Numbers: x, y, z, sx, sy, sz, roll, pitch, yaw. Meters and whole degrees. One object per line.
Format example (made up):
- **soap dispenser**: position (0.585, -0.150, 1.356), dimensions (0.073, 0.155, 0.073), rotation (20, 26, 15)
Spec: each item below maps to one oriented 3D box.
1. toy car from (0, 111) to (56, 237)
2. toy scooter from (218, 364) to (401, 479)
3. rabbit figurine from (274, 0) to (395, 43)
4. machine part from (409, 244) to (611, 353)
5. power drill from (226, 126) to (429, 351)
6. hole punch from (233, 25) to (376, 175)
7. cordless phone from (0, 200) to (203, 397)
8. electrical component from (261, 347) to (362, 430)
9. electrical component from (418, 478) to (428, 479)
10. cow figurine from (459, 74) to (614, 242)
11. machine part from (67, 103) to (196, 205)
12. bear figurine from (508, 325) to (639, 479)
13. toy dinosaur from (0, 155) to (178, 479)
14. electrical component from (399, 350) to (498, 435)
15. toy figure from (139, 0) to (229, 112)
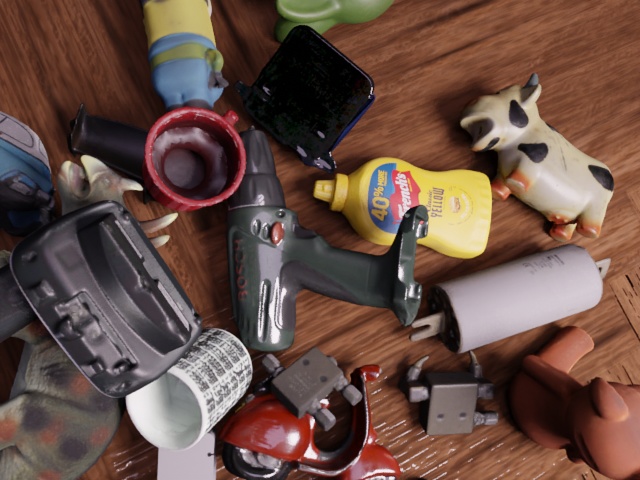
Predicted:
- **toy car**: position (-0.326, -0.078, 0.520), dimensions (0.161, 0.109, 0.103), rotation (21, 60, -13)
- **toy scooter**: position (-0.001, 0.178, 0.531), dimensions (0.184, 0.075, 0.135), rotation (17, 75, -6)
- **rabbit figurine**: position (0.001, -0.299, 0.593), dimensions (0.170, 0.121, 0.159), rotation (36, 84, 3)
- **machine part**: position (0.208, 0.061, 0.580), dimensions (0.243, 0.079, 0.079), rotation (-16, 82, -9)
- **power drill**: position (-0.001, -0.002, 0.530), dimensions (0.207, 0.086, 0.232), rotation (3, 87, 15)
- **hole punch**: position (-0.009, -0.155, 0.594), dimensions (0.142, 0.092, 0.115), rotation (40, 104, -2)
- **cordless phone**: position (-0.201, 0.069, 0.415), dimensions (0.184, 0.089, 0.146), rotation (-31, 102, -3)
- **electrical component**: position (-0.010, 0.132, 0.507), dimensions (0.094, 0.021, 0.063), rotation (36, 54, 28)
- **electrical component**: position (0.116, 0.311, 0.537), dimensions (0.075, 0.047, 0.119), rotation (27, 76, -2)
- **cow figurine**: position (0.246, -0.098, 0.611), dimensions (0.195, 0.085, 0.127), rotation (33, 76, -4)
- **machine part**: position (-0.199, -0.090, 0.570), dimensions (0.139, 0.039, 0.084), rotation (25, 83, -6)
- **bear figurine**: position (0.267, 0.155, 0.511), dimensions (0.132, 0.196, 0.120), rotation (-27, 82, -13)
- **toy dinosaur**: position (-0.241, 0.131, 0.490), dimensions (0.192, 0.131, 0.404), rotation (10, 85, -6)
- **electrical component**: position (0.137, 0.162, 0.571), dimensions (0.102, 0.045, 0.078), rotation (-6, 109, -6)
- **toy figure**: position (-0.146, -0.209, 0.573), dimensions (0.082, 0.089, 0.180), rotation (-6, 78, -15)
